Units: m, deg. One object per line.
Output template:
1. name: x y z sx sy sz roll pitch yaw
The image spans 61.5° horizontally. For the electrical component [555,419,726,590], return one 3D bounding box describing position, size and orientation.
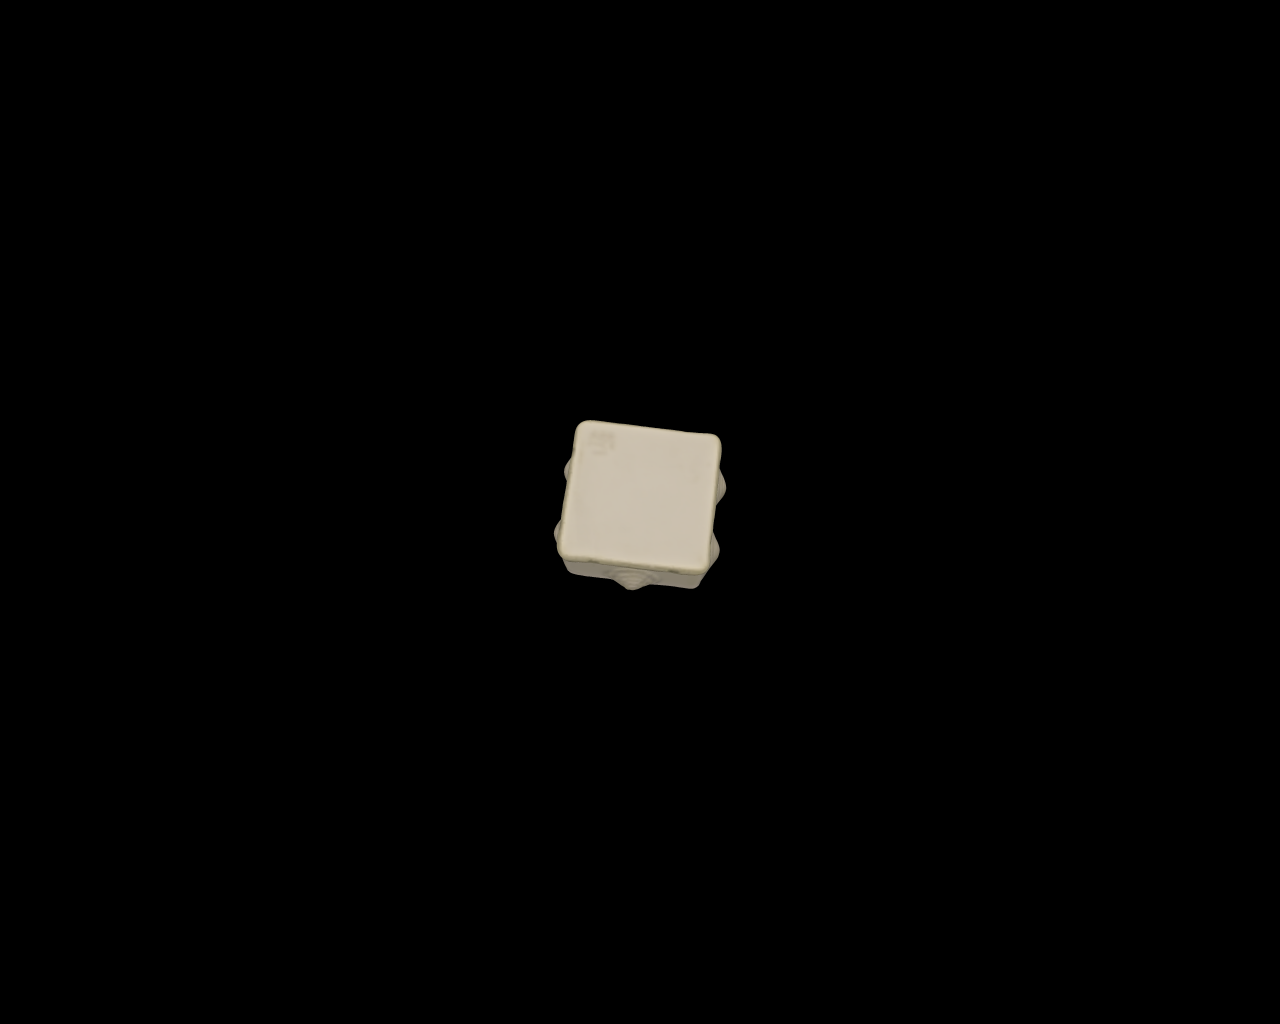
1. electrical component: 0.001 -0.003 0.650 0.100 0.100 0.048 7 -19 2
